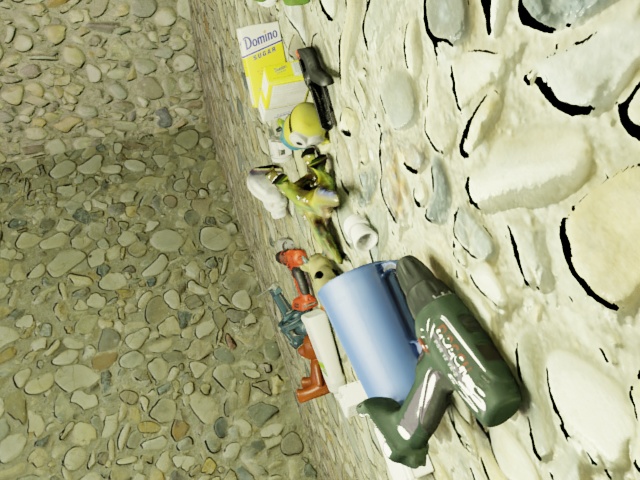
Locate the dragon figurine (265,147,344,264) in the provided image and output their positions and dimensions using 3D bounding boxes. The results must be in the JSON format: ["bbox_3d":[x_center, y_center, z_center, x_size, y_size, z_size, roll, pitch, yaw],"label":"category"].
[{"bbox_3d":[0.003,-0.055,1.087,0.239,0.122,0.416,62,176,-27],"label":"dragon figurine"}]

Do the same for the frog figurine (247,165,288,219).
[{"bbox_3d":[-0.160,-0.142,1.557,0.138,0.123,0.158,17,112,52],"label":"frog figurine"}]
